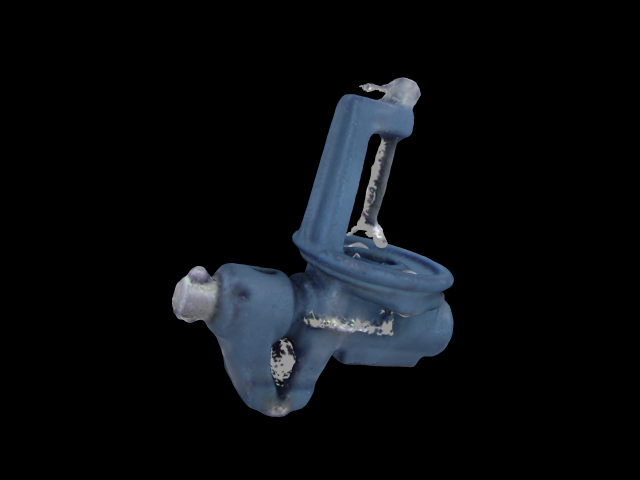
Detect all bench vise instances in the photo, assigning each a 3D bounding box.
[{"bbox_3d":[0.012,0.004,0.392,0.208,0.220,0.121,-16,24,-41],"label":"bench vise"}]
